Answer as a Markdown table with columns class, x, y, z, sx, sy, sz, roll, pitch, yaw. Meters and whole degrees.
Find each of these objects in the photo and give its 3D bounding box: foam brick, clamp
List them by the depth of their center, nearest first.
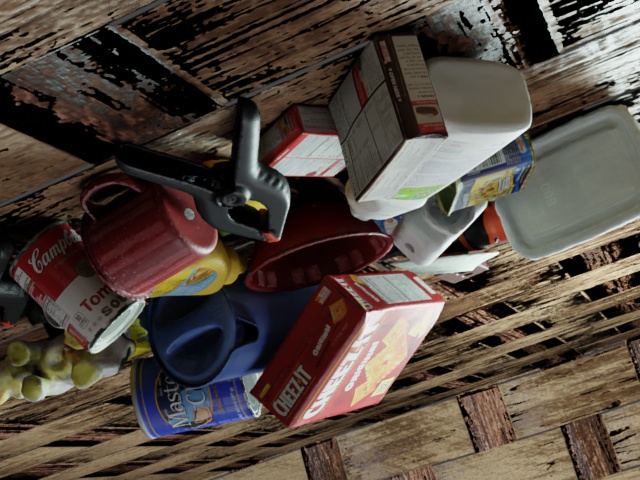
| class | x | y | z | sx | sy | sz | roll | pitch | yaw |
| --- | --- | --- | --- | --- | --- | --- | --- | --- | --- |
| clamp | -0.084 | -0.046 | 0.861 | 0.120 | 0.039 | 0.171 | -9 | 145 | 13 |
| clamp | -0.341 | 0.051 | 0.991 | 0.164 | 0.036 | 0.210 | -15 | 164 | -4 |
| foam brick | 0.173 | 0.019 | 1.356 | 0.053 | 0.051 | 0.078 | -24 | 162 | 22 |

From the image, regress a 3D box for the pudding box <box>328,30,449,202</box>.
| class | x | y | z | sx | sy | sz | roll | pitch | yaw |
| --- | --- | --- | --- | --- | --- | --- | --- | --- | --- |
| pudding box | 0.049 | -0.091 | 0.808 | 0.039 | 0.090 | 0.114 | -9 | 162 | -20 |

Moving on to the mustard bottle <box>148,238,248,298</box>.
| class | x | y | z | sx | sy | sz | roll | pitch | yaw |
| --- | --- | --- | --- | --- | --- | --- | --- | --- | --- |
| mustard bottle | -0.149 | 0.026 | 1.056 | 0.191 | 0.058 | 0.096 | 0 | 156 | -44 |

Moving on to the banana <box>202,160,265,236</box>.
| class | x | y | z | sx | sy | sz | roll | pitch | yaw |
| --- | --- | --- | --- | --- | --- | --- | --- | --- | --- |
| banana | -0.066 | -0.034 | 0.978 | 0.069 | 0.037 | 0.198 | -16 | 164 | -4 |

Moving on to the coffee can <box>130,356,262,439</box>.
| class | x | y | z | sx | sy | sz | roll | pitch | yaw |
| --- | --- | --- | --- | --- | --- | --- | --- | --- | --- |
| coffee can | -0.153 | 0.184 | 1.332 | 0.140 | 0.103 | 0.102 | -12 | 164 | 6 |

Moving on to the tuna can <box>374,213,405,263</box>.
| class | x | y | z | sx | sy | sz | roll | pitch | yaw |
| --- | --- | --- | --- | --- | --- | --- | --- | --- | --- |
| tuna can | 0.073 | -0.003 | 1.217 | 0.086 | 0.034 | 0.086 | -15 | 164 | -5 |

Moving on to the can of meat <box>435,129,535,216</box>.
| class | x | y | z | sx | sy | sz | roll | pitch | yaw |
| --- | --- | --- | --- | --- | --- | --- | --- | --- | --- |
| can of meat | 0.157 | -0.071 | 1.038 | 0.084 | 0.057 | 0.102 | -17 | 163 | -5 |

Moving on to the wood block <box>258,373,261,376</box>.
| class | x | y | z | sx | sy | sz | roll | pitch | yaw |
| --- | --- | --- | --- | --- | --- | --- | --- | --- | --- |
| wood block | -0.106 | 0.153 | 1.456 | 0.206 | 0.091 | 0.090 | -14 | 164 | -8 |

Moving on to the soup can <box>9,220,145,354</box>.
| class | x | y | z | sx | sy | sz | roll | pitch | yaw |
| --- | --- | --- | --- | --- | --- | --- | --- | --- | --- |
| soup can | -0.212 | 0.042 | 0.933 | 0.068 | 0.102 | 0.068 | -46 | 173 | -7 |

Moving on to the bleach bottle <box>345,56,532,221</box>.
| class | x | y | z | sx | sy | sz | roll | pitch | yaw |
| --- | --- | --- | --- | --- | --- | --- | --- | --- | --- |
| bleach bottle | 0.080 | -0.073 | 0.942 | 0.102 | 0.068 | 0.251 | 0 | 161 | -23 |

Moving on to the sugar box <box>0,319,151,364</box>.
| class | x | y | z | sx | sy | sz | roll | pitch | yaw |
| --- | --- | --- | --- | --- | --- | --- | --- | --- | --- |
| sugar box | -0.299 | 0.144 | 1.319 | 0.176 | 0.048 | 0.093 | -25 | 162 | 23 |

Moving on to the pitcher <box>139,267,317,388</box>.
| class | x | y | z | sx | sy | sz | roll | pitch | yaw |
| --- | --- | --- | --- | --- | --- | --- | --- | --- | --- |
| pitcher | -0.080 | 0.091 | 1.241 | 0.242 | 0.149 | 0.145 | 0 | 137 | -52 |

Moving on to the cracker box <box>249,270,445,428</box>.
| class | x | y | z | sx | sy | sz | roll | pitch | yaw |
| --- | --- | --- | --- | --- | --- | --- | --- | --- | --- |
| cracker box | 0.038 | 0.120 | 1.211 | 0.164 | 0.072 | 0.213 | -58 | 156 | 17 |

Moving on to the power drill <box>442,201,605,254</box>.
| class | x | y | z | sx | sy | sz | roll | pitch | yaw |
| --- | --- | --- | --- | --- | --- | --- | --- | --- | --- |
| power drill | 0.236 | -0.018 | 1.266 | 0.187 | 0.057 | 0.185 | -5 | 174 | -42 |

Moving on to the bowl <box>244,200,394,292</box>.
| class | x | y | z | sx | sy | sz | roll | pitch | yaw |
| --- | --- | --- | --- | --- | --- | --- | --- | --- | --- |
| bowl | -0.007 | 0.001 | 1.117 | 0.162 | 0.055 | 0.162 | -15 | 164 | -5 |

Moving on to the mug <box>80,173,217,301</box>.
| class | x | y | z | sx | sy | sz | roll | pitch | yaw |
| --- | --- | --- | --- | --- | --- | --- | --- | --- | --- |
| mug | -0.148 | -0.014 | 0.898 | 0.082 | 0.093 | 0.117 | -29 | 124 | 23 |

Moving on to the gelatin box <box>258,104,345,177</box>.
| class | x | y | z | sx | sy | sz | roll | pitch | yaw |
| --- | --- | --- | --- | --- | --- | --- | --- | --- | --- |
| gelatin box | -0.004 | -0.082 | 0.893 | 0.089 | 0.030 | 0.073 | -2 | 157 | -39 |
